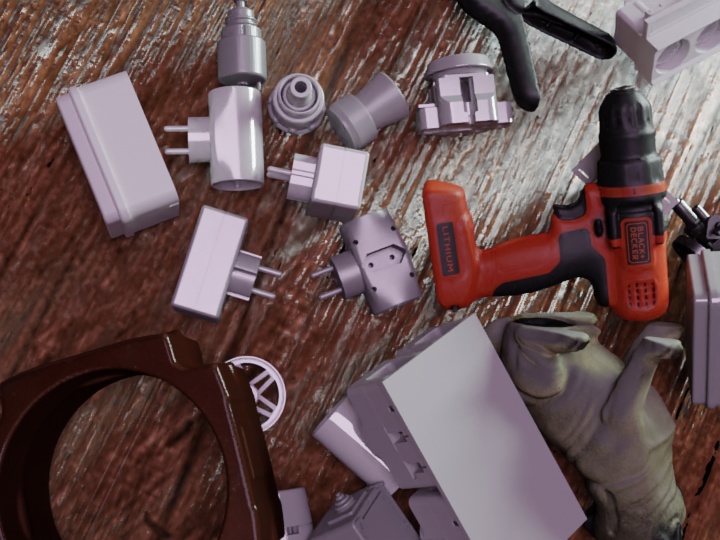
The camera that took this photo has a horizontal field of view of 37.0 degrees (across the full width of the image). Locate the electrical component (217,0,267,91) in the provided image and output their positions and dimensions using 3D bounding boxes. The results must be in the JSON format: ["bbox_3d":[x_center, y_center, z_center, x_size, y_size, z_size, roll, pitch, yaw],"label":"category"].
[{"bbox_3d":[-0.098,-0.186,0.887,0.040,0.040,0.078,-1,82,-7],"label":"electrical component"}]

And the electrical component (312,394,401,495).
[{"bbox_3d":[0.016,0.126,0.855,0.077,0.044,0.079,41,80,0],"label":"electrical component"}]

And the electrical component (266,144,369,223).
[{"bbox_3d":[-0.037,-0.072,0.866,0.077,0.065,0.047,11,81,-5],"label":"electrical component"}]

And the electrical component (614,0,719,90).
[{"bbox_3d":[0.284,-0.217,0.923,0.121,0.078,0.063,-28,57,-10],"label":"electrical component"}]

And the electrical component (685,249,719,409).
[{"bbox_3d":[0.292,0.047,0.858,0.057,0.078,0.113,-2,121,13],"label":"electrical component"}]

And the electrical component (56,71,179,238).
[{"bbox_3d":[-0.189,-0.088,0.844,0.057,0.078,0.113,-22,85,-12],"label":"electrical component"}]

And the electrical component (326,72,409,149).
[{"bbox_3d":[0.006,-0.130,0.890,0.055,0.045,0.045,-35,88,-10],"label":"electrical component"}]

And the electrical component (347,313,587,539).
[{"bbox_3d":[0.080,0.143,0.824,0.105,0.060,0.186,-33,97,-35],"label":"electrical component"}]

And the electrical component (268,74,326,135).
[{"bbox_3d":[-0.050,-0.139,0.875,0.048,0.062,0.048,1,82,-7],"label":"electrical component"}]

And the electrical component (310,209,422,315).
[{"bbox_3d":[0.000,0.000,0.872,0.079,0.043,0.077,-21,85,-9],"label":"electrical component"}]

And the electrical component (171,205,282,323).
[{"bbox_3d":[-0.101,0.002,0.857,0.076,0.047,0.083,17,80,-4],"label":"electrical component"}]

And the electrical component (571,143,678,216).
[{"bbox_3d":[0.219,-0.070,0.896,0.081,0.064,0.042,44,101,0],"label":"electrical component"}]

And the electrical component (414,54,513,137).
[{"bbox_3d":[0.084,-0.145,0.896,0.078,0.058,0.057,-6,86,-7],"label":"electrical component"}]

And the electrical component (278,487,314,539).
[{"bbox_3d":[-0.064,0.195,0.832,0.055,0.055,0.047,-8,79,-8],"label":"electrical component"}]

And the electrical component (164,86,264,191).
[{"bbox_3d":[-0.118,-0.105,0.871,0.079,0.044,0.077,-2,82,-7],"label":"electrical component"}]

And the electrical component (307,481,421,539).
[{"bbox_3d":[0.003,0.212,0.820,0.061,0.062,0.096,-31,97,29],"label":"electrical component"}]
